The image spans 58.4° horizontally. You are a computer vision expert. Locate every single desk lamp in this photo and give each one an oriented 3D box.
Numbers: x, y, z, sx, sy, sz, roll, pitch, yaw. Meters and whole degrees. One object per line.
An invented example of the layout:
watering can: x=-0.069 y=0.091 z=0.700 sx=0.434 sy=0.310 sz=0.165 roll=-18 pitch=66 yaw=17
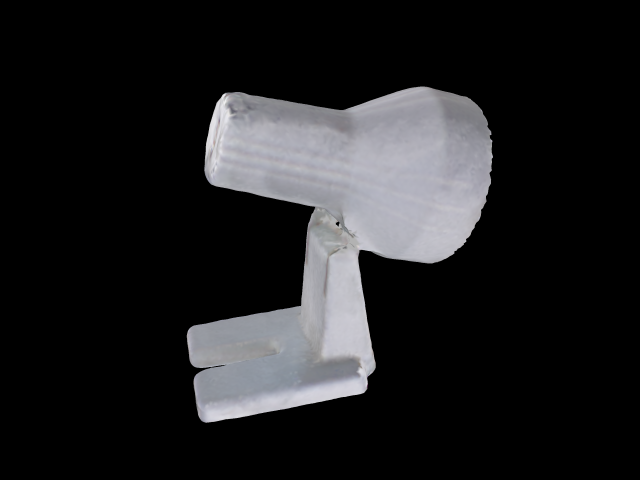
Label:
desk lamp: x=0.004 y=0.001 z=0.400 sx=0.203 sy=0.214 sz=0.117 roll=-8 pitch=28 yaw=-16
